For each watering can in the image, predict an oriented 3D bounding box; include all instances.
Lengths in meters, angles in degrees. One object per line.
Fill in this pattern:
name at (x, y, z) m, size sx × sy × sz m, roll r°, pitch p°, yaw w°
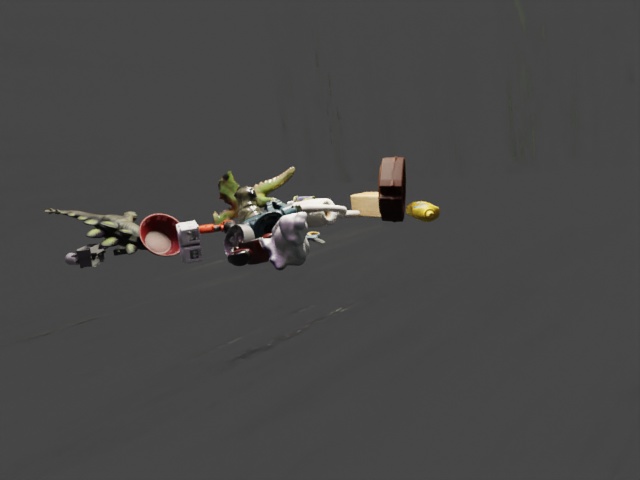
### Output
watering can at (0.006, -0.099, 1.960) m, size 0.224 × 0.104 × 0.347 m, roll -5°, pitch -5°, yaw 26°

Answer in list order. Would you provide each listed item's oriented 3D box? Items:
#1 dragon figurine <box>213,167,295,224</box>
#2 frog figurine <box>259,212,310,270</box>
dragon figurine at (-0.304, -0.190, 2.124) m, size 0.241 × 0.406 × 0.124 m, roll 31°, pitch 16°, yaw -16°
frog figurine at (-0.066, -0.013, 1.297) m, size 0.122 × 0.157 × 0.140 m, roll 22°, pitch 31°, yaw -28°
